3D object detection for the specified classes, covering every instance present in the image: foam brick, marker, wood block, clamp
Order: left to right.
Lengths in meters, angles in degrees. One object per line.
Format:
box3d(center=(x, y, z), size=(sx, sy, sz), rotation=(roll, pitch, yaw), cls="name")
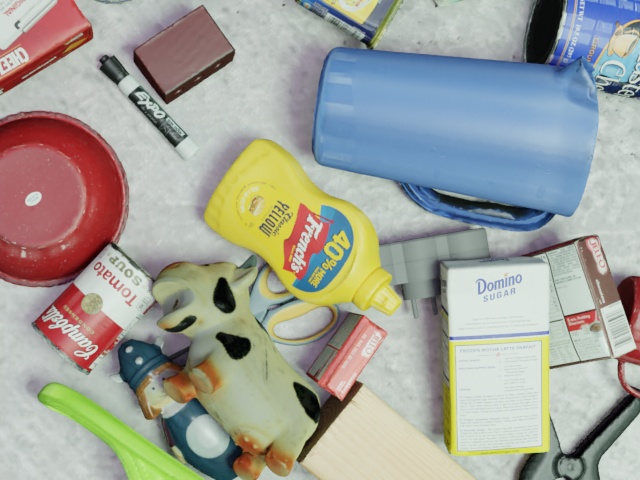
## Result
box3d(center=(-0.158, -0.123, 0.978), size=(0.020, 0.020, 0.121), rotation=(-43, 95, -6), cls="marker")
box3d(center=(-0.123, -0.167, 0.967), size=(0.078, 0.053, 0.051), rotation=(-35, 94, -7), cls="foam brick")
box3d(center=(0.081, 0.226, 0.969), size=(0.206, 0.090, 0.091), rotation=(41, 83, -5), cls="wood block")
box3d(center=(0.244, 0.210, 1.016), size=(0.120, 0.039, 0.171), rotation=(5, 88, 3), cls="clamp")

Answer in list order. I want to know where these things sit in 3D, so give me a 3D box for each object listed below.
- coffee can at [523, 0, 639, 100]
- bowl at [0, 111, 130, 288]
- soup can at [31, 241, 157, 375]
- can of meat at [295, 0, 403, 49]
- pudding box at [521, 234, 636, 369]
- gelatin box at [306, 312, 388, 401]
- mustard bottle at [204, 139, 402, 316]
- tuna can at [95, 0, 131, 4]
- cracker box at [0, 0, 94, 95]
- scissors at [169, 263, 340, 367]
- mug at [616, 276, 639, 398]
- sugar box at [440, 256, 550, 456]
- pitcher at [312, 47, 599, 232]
box3d(center=(0.274, -0.188, 0.996), size=(0.140, 0.103, 0.103), rotation=(10, 88, -8), cls="coffee can")
box3d(center=(-0.251, -0.038, 0.946), size=(0.162, 0.055, 0.162), rotation=(0, 89, -7), cls="bowl")
box3d(center=(-0.195, 0.060, 0.945), size=(0.068, 0.068, 0.102), rotation=(44, 83, -5), cls="soup can")
box3d(center=(0.037, -0.236, 0.961), size=(0.084, 0.057, 0.102), rotation=(30, 91, -8), cls="can of meat")
box3d(center=(0.230, 0.059, 0.988), size=(0.039, 0.090, 0.113), rotation=(-14, 85, -37), cls="pudding box")
box3d(center=(0.024, 0.104, 0.963), size=(0.030, 0.089, 0.073), rotation=(36, 84, -5), cls="gelatin box")
box3d(center=(-0.006, 0.001, 0.945), size=(0.192, 0.058, 0.096), rotation=(39, 103, 14), cls="mustard bottle")
box3d(center=(-0.190, -0.261, 0.969), size=(0.086, 0.034, 0.086), rotation=(0, 89, -8), cls="tuna can")
box3d(center=(-0.324, -0.230, 0.932), size=(0.164, 0.072, 0.213), rotation=(-33, 94, -6), cls="cracker box")
box3d(center=(-0.082, 0.069, 0.987), size=(0.201, 0.016, 0.096), rotation=(-9, 88, -8), cls="scissors")
box3d(center=(0.316, 0.093, 1.006), size=(0.081, 0.093, 0.117), rotation=(15, 95, -2), cls="mug")
box3d(center=(0.158, 0.105, 0.964), size=(0.093, 0.048, 0.176), rotation=(-2, 99, -4), cls="sugar box")
box3d(center=(0.118, -0.094, 0.957), size=(0.243, 0.145, 0.149), rotation=(9, 88, 4), cls="pitcher")
